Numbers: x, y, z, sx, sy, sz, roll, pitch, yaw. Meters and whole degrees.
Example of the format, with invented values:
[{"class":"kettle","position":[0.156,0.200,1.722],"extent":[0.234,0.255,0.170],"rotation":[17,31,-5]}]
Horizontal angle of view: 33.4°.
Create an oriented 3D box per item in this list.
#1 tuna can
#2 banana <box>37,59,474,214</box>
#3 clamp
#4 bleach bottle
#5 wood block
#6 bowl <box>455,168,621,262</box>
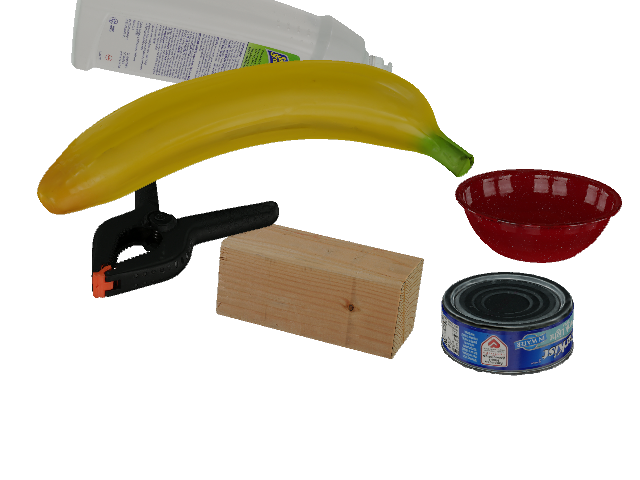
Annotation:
[{"class":"tuna can","position":[0.121,0.052,0.693],"extent":[0.086,0.034,0.086],"rotation":[-3,22,1]},{"class":"banana","position":[-0.031,-0.052,0.490],"extent":[0.197,0.037,0.070],"rotation":[-7,44,-11]},{"class":"clamp","position":[-0.162,-0.014,1.036],"extent":[0.165,0.036,0.209],"rotation":[25,40,23]},{"class":"bleach bottle","position":[-0.068,-0.156,0.859],"extent":[0.250,0.068,0.103],"rotation":[13,-29,-10]},{"class":"wood block","position":[-0.002,0.051,1.177],"extent":[0.206,0.091,0.090],"rotation":[13,23,17]},{"class":"bowl","position":[0.214,-0.021,1.061],"extent":[0.162,0.055,0.162],"rotation":[-1,23,0]}]
